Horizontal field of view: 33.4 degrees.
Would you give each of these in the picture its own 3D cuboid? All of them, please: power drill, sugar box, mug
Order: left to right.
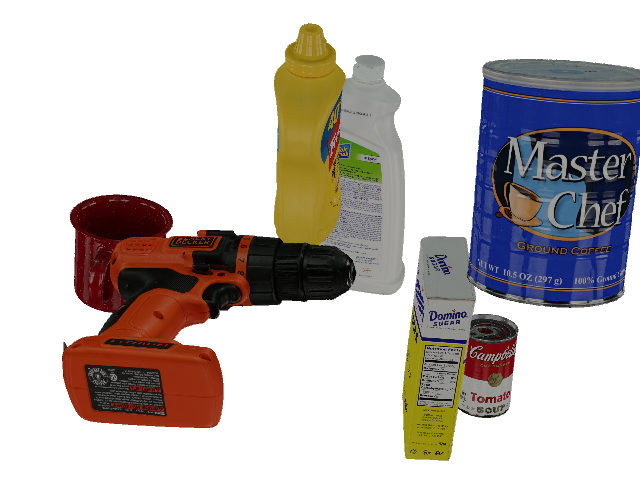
[{"bbox_3d":[-0.188,0.020,0.981,0.093,0.081,0.117,10,28,2],"label":"mug"},{"bbox_3d":[-0.078,0.053,0.729,0.184,0.057,0.187,0,25,13],"label":"power drill"},{"bbox_3d":[0.098,0.093,0.911,0.048,0.176,0.093,1,32,1],"label":"sugar box"}]

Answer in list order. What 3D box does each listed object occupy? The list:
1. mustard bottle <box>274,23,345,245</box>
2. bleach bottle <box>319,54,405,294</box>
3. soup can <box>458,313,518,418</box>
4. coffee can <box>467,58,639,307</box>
[{"bbox_3d":[-0.010,-0.094,0.899,0.058,0.192,0.096,9,41,9],"label":"mustard bottle"},{"bbox_3d":[0.048,-0.068,1.106,0.102,0.251,0.068,9,31,8],"label":"bleach bottle"},{"bbox_3d":[0.191,0.145,1.239,0.068,0.102,0.068,1,22,-1],"label":"soup can"},{"bbox_3d":[0.150,-0.040,0.682,0.103,0.140,0.103,2,16,-1],"label":"coffee can"}]
